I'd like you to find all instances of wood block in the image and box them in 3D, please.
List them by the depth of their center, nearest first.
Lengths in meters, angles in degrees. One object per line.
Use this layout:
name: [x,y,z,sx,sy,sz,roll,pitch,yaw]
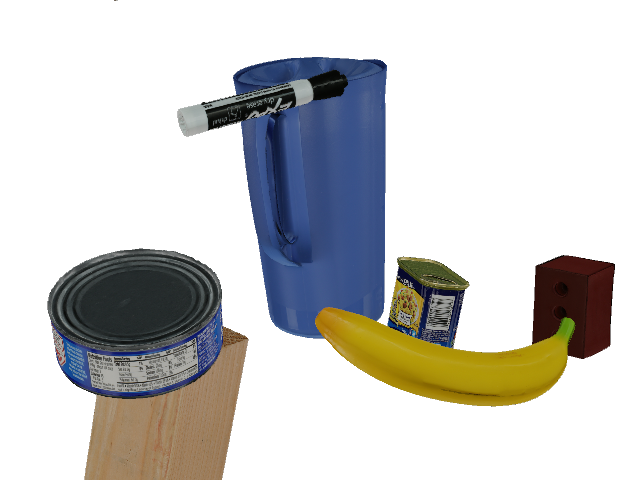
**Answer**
wood block: [-0.140,0.173,0.931,0.090,0.206,0.090,20,18,28]

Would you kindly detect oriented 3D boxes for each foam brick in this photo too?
foam brick: [0.221,0.057,0.934,0.053,0.078,0.051,11,19,39]

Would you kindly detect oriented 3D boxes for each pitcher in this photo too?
pitcher: [-0.007,-0.037,0.949,0.149,0.243,0.145,-11,20,-18]

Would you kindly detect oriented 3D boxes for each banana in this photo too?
banana: [0.094,0.084,0.753,0.197,0.037,0.069,5,43,-14]

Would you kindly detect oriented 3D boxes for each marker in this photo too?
marker: [-0.037,-0.094,0.720,0.121,0.020,0.020,-18,6,-20]

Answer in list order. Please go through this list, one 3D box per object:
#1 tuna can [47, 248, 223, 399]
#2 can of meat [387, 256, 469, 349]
tuna can: [-0.091,0.041,0.536,0.086,0.034,0.086,0,32,0]
can of meat: [0.117,0.073,1.185,0.057,0.084,0.102,5,14,-20]
